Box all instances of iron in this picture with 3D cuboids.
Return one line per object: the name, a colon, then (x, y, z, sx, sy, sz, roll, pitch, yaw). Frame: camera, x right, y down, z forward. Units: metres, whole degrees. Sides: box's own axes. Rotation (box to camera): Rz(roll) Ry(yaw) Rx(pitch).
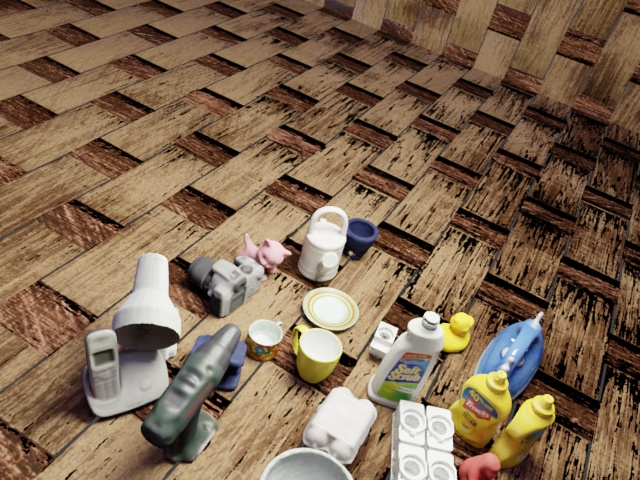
iron: (0.417, 0.262, 1.249, 0.118, 0.141, 0.259, 33, 43, 21)

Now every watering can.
watering can: (0.015, 0.005, 1.384, 0.101, 0.194, 0.172, -11, 46, -27)

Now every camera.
camera: (-0.219, 0.079, 1.296, 0.136, 0.101, 0.143, 31, 42, 19)

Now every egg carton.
egg carton: (0.038, 0.350, 1.082, 0.107, 0.069, 0.150, 26, 41, 14)

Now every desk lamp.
desk lamp: (-0.326, 0.144, 1.097, 0.118, 0.213, 0.203, 3, 41, -14)

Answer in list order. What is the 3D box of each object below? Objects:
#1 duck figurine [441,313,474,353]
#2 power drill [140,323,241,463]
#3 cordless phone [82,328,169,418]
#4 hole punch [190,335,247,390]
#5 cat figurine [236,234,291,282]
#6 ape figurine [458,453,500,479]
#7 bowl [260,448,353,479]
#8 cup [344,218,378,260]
duck figurine: (0.313, 0.207, 1.325, 0.105, 0.086, 0.077, -13, 47, -30)
power drill: (-0.215, 0.276, 0.981, 0.075, 0.208, 0.230, 25, 40, 12)
cordless phone: (-0.348, 0.220, 1.023, 0.148, 0.185, 0.094, -16, 48, -32)
hole punch: (-0.202, 0.228, 1.134, 0.108, 0.091, 0.101, 11, 39, -5)
cat figurine: (-0.135, 0.031, 1.366, 0.127, 0.118, 0.067, 31, 42, 19)
ape figurine: (0.301, 0.428, 1.055, 0.078, 0.092, 0.076, -18, 49, -33)
bowl: (-0.026, 0.440, 0.952, 0.167, 0.075, 0.167, 9, 40, -7)
cup: (0.086, 0.006, 1.483, 0.118, 0.095, 0.091, -9, 45, -26)
